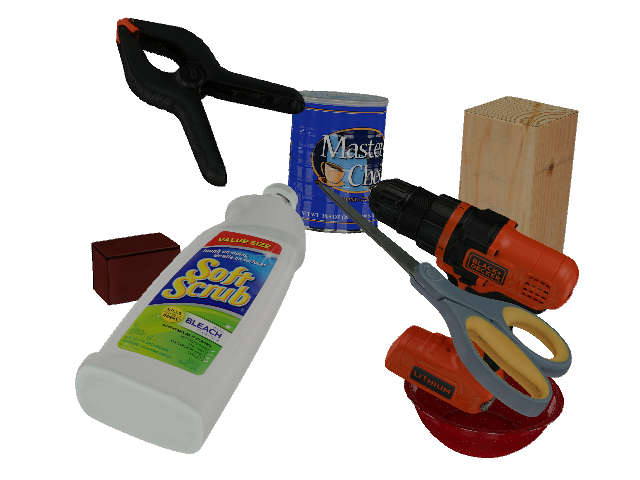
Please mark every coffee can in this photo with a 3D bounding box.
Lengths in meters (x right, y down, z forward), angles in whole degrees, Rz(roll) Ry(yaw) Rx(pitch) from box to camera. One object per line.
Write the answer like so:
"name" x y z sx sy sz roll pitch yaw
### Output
"coffee can" 0.017 -0.086 1.149 0.103 0.140 0.103 4 12 -1

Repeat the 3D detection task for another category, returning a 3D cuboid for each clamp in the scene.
"clamp" -0.099 -0.134 0.909 0.120 0.171 0.039 -36 -11 -34

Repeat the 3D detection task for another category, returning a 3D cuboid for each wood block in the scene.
"wood block" 0.208 -0.040 1.147 0.090 0.206 0.090 19 28 37

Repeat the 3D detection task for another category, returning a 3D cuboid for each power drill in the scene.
"power drill" 0.110 0.049 0.913 0.184 0.188 0.057 28 45 18

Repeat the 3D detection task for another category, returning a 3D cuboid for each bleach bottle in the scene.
"bleach bottle" -0.082 0.039 0.816 0.102 0.068 0.250 20 46 8

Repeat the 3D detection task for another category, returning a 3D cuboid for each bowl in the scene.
"bowl" 0.164 0.174 1.093 0.162 0.055 0.162 2 24 -1

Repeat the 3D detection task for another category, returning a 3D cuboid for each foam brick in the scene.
"foam brick" -0.186 0.027 1.078 0.078 0.051 0.053 -9 21 -27

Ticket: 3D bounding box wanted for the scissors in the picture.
"scissors" 0.085 0.028 0.680 0.096 0.016 0.202 -6 48 -43
